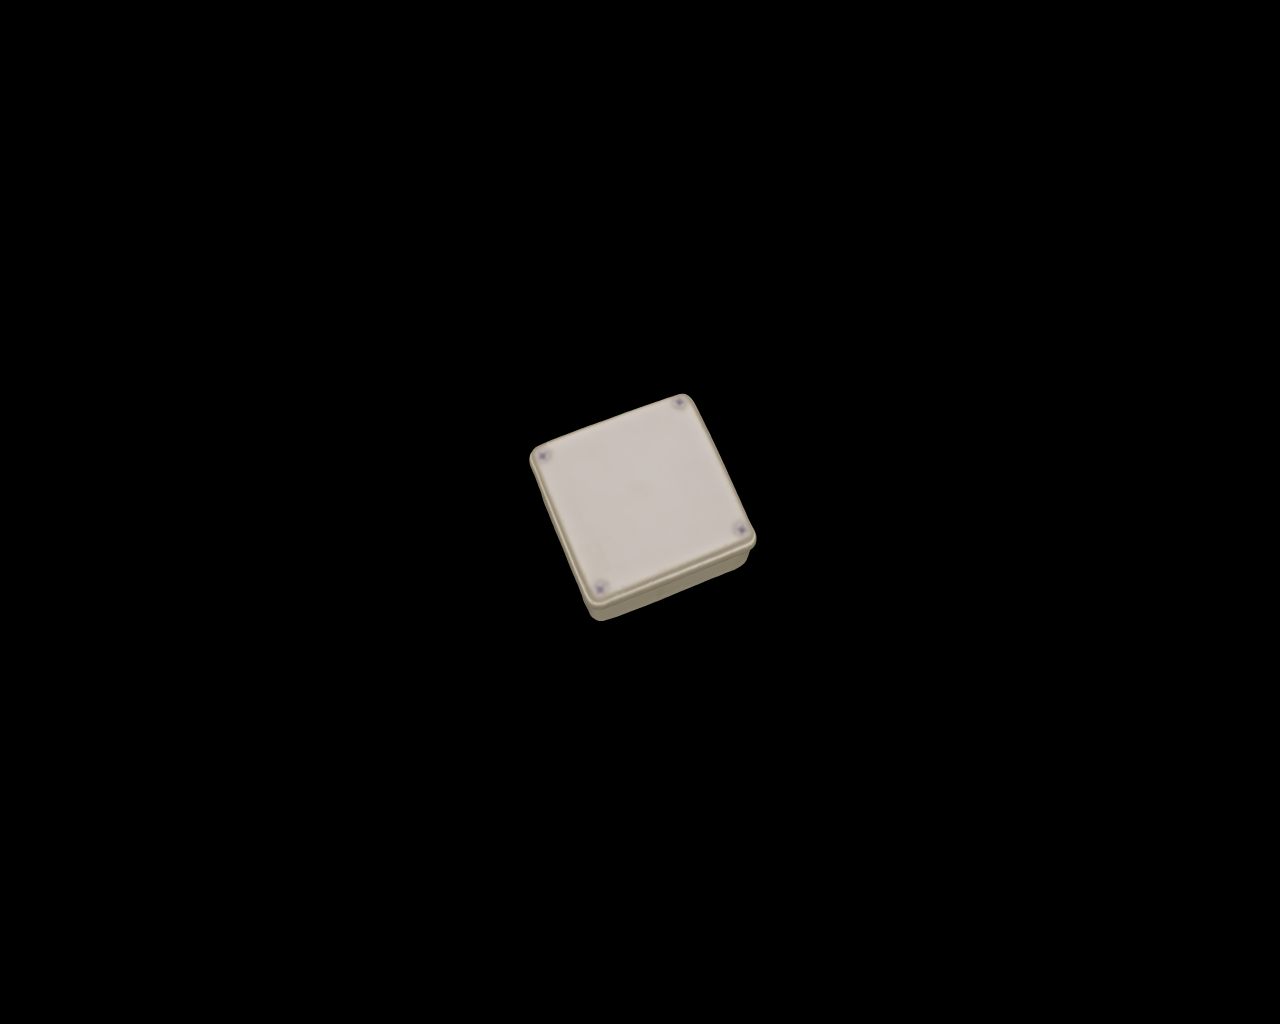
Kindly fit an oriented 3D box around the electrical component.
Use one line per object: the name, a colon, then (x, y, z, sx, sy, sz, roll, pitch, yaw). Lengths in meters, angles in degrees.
electrical component: (0.001, -0.003, 0.650, 0.109, 0.109, 0.056, -21, -18, -7)
